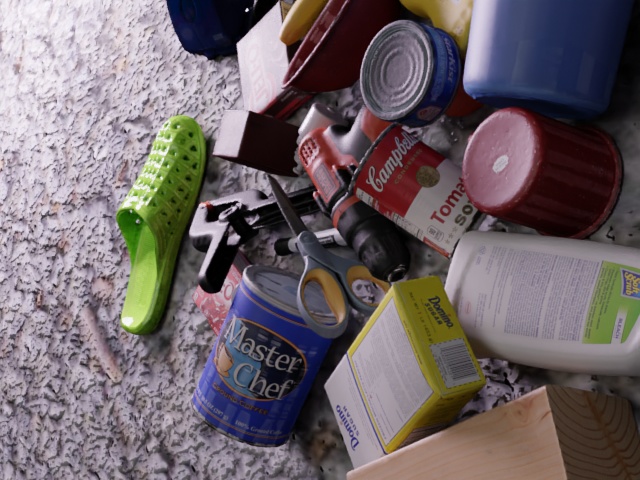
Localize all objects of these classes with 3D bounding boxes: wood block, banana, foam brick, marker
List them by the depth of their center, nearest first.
[{"bbox_3d":[0.121,0.182,0.758,0.207,0.090,0.091,-35,52,42],"label":"wood block"},{"bbox_3d":[-0.007,0.001,1.052,0.121,0.020,0.020,-10,71,52],"label":"marker"},{"bbox_3d":[0.020,-0.282,1.074,0.037,0.069,0.198,45,125,14],"label":"banana"},{"bbox_3d":[-0.061,-0.101,1.111,0.051,0.078,0.053,11,86,55],"label":"foam brick"}]

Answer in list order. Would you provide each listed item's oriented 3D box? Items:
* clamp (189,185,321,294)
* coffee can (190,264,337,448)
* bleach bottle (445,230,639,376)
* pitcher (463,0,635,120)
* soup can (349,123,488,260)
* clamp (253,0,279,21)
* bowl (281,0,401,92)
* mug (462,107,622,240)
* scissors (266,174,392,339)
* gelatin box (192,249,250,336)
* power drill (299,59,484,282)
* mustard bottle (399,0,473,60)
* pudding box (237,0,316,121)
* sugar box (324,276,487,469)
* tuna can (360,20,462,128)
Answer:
[{"bbox_3d":[-0.089,-0.010,1.097,0.164,0.036,0.210,-38,22,-21],"label":"clamp"},{"bbox_3d":[-0.049,0.108,1.003,0.103,0.102,0.140,42,113,51],"label":"coffee can"},{"bbox_3d":[0.193,0.054,0.727,0.251,0.067,0.102,11,88,52],"label":"bleach bottle"},{"bbox_3d":[0.167,-0.218,0.784,0.149,0.144,0.243,12,93,46],"label":"pitcher"},{"bbox_3d":[0.083,-0.038,0.857,0.102,0.068,0.069,35,112,11],"label":"soup can"},{"bbox_3d":[-0.025,-0.332,1.170,0.120,0.039,0.171,-2,77,52],"label":"clamp"},{"bbox_3d":[0.029,-0.197,1.007,0.162,0.055,0.162,-54,12,17],"label":"bowl"},{"bbox_3d":[0.155,-0.055,0.797,0.117,0.081,0.093,45,116,50],"label":"mug"},{"bbox_3d":[0.009,0.007,0.982,0.016,0.096,0.202,99,165,-46],"label":"scissors"},{"bbox_3d":[-0.098,0.057,1.148,0.073,0.030,0.089,-63,38,18],"label":"gelatin box"},{"bbox_3d":[0.066,-0.080,0.946,0.188,0.057,0.184,-52,49,28],"label":"power drill"},{"bbox_3d":[0.113,-0.234,0.931,0.096,0.058,0.192,-53,41,18],"label":"mustard bottle"},{"bbox_3d":[-0.049,-0.186,1.154,0.090,0.039,0.113,-34,53,44],"label":"pudding box"},{"bbox_3d":[0.060,0.112,0.823,0.176,0.048,0.093,116,139,-55],"label":"sugar box"},{"bbox_3d":[0.073,-0.137,0.878,0.086,0.033,0.086,-8,79,47],"label":"tuna can"}]
